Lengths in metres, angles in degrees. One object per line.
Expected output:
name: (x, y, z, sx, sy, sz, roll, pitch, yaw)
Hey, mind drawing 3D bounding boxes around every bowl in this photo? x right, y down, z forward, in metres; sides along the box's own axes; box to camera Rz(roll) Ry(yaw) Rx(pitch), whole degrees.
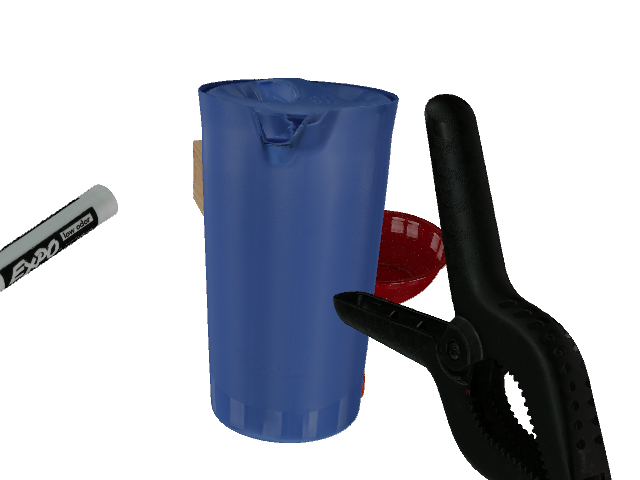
bowl: (0.065, 0.026, 1.196, 0.162, 0.055, 0.162, 0, 31, 0)

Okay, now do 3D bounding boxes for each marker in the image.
marker: (-0.151, 0.008, 0.539, 0.020, 0.020, 0.120, 0, 30, 43)

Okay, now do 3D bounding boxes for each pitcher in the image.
pitcher: (-0.018, 0.008, 0.751, 0.148, 0.243, 0.145, -10, 21, -37)

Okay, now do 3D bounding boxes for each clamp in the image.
clamp: (0.080, 0.041, 0.526, 0.036, 0.165, 0.210, -8, 44, -30)

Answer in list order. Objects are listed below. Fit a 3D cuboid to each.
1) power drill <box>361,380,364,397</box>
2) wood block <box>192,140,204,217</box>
power drill: (0.002, 0.046, 1.016, 0.057, 0.187, 0.184, -7, 20, 8)
wood block: (-0.089, -0.049, 1.318, 0.090, 0.090, 0.206, -7, 30, -19)
